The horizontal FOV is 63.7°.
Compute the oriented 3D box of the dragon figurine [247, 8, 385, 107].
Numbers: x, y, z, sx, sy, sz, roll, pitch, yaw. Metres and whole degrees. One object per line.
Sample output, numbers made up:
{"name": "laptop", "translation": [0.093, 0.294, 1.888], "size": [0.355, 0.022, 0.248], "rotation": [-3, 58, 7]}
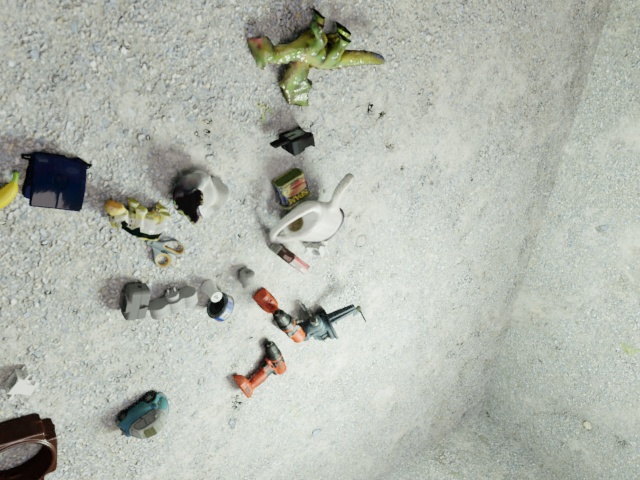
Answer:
{"name": "dragon figurine", "translation": [-0.012, -0.467, 1.388], "size": [0.408, 0.124, 0.239], "rotation": [14, 125, -43]}

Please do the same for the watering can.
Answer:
{"name": "watering can", "translation": [0.005, -0.079, 1.560], "size": [0.344, 0.105, 0.223], "rotation": [-33, 159, 23]}

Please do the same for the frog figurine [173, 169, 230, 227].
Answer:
{"name": "frog figurine", "translation": [-0.307, -0.123, 1.354], "size": [0.162, 0.123, 0.135], "rotation": [-56, 145, -56]}
